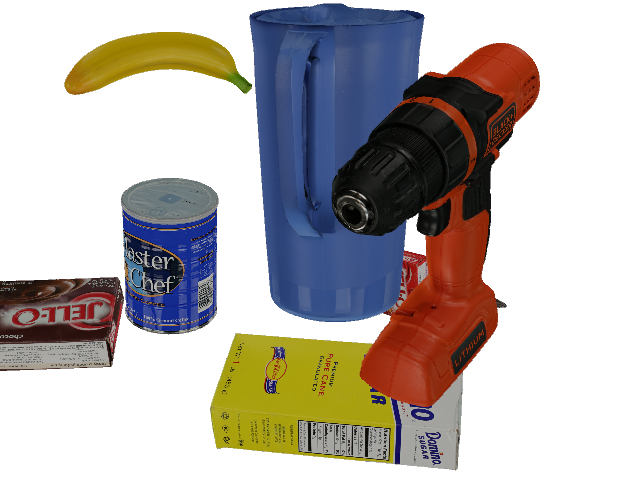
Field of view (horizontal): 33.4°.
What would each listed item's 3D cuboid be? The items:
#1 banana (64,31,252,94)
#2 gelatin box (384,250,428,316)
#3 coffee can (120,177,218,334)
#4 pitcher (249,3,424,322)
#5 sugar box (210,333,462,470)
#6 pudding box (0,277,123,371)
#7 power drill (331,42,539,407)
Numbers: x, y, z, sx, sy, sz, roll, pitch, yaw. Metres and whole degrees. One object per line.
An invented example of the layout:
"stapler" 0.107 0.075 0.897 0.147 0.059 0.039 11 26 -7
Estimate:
"banana" -0.164 -0.178 1.061 0.197 0.070 0.037 -7 -39 -30
"gelatin box" 0.100 0.055 1.353 0.073 0.089 0.030 16 33 33
"coffee can" -0.163 0.016 1.162 0.103 0.140 0.103 3 27 -1
"pitcher" 0.008 -0.060 0.838 0.149 0.243 0.145 -9 20 -26
"sugar box" 0.015 0.115 0.783 0.176 0.048 0.093 1 32 8
"pudding box" -0.237 0.074 0.951 0.113 0.039 0.090 -4 33 -1
"power drill" 0.062 0.000 0.598 0.057 0.188 0.184 23 40 26
